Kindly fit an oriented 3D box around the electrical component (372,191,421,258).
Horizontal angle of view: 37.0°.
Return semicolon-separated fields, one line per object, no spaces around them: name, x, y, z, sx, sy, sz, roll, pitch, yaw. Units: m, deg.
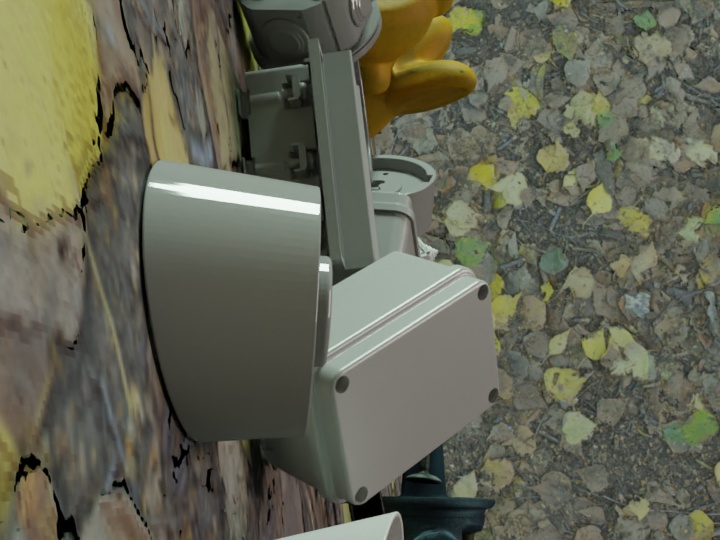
electrical component;0.000;0.000;0.725;0.113;0.078;0.057;77;21;-56

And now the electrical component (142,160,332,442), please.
electrical component;-0.043;0.012;0.384;0.099;0.064;0.099;-177;-90;-85

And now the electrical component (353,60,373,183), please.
electrical component;-0.029;-0.105;0.693;0.108;0.060;0.108;-8;90;-86

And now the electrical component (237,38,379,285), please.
electrical component;-0.027;-0.049;0.577;0.078;0.063;0.121;71;12;-72

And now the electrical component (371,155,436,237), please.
electrical component;0.016;-0.058;0.983;0.108;0.108;0.060;-90;178;-64

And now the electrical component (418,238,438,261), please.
electrical component;0.022;0.006;0.896;0.061;0.096;0.061;-126;-158;-56

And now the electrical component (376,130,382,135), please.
electrical component;-0.016;-0.150;0.978;0.121;0.063;0.078;21;62;-86

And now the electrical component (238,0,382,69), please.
electrical component;-0.031;-0.154;0.628;0.051;0.080;0.080;70;12;-49

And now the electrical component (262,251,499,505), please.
electrical component;0.009;0.049;0.510;0.057;0.113;0.078;18;-53;43

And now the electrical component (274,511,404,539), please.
electrical component;-0.011;0.147;0.417;0.099;0.064;0.099;-8;90;-87
